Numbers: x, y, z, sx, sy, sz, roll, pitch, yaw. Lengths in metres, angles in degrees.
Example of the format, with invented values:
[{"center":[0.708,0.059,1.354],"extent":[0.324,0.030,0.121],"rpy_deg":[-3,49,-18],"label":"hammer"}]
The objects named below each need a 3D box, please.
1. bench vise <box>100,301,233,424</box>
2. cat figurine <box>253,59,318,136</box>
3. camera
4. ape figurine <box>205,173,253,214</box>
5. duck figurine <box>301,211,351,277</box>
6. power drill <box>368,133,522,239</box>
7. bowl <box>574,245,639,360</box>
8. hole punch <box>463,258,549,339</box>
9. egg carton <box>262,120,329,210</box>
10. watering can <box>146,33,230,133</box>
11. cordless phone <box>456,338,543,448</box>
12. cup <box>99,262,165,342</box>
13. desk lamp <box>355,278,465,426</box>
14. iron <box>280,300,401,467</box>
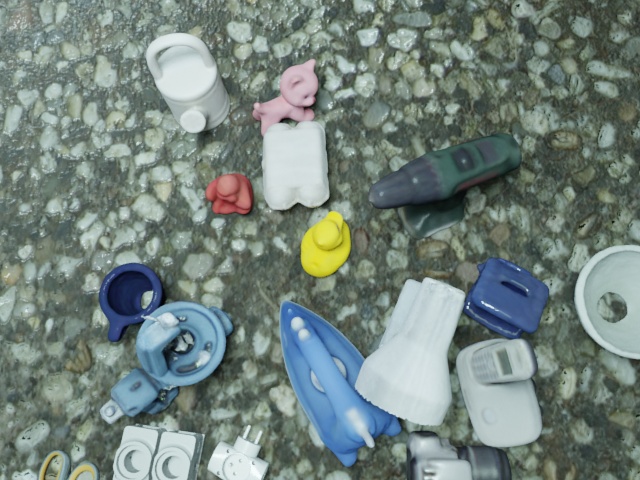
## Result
[{"center":[-0.210,0.170,0.775],"extent":[0.121,0.220,0.207],"rpy_deg":[26,77,9],"label":"bench vise"},{"center":[-0.052,-0.235,0.934],"extent":[0.128,0.118,0.067],"rpy_deg":[-29,76,-6],"label":"cat figurine"},{"center":[0.189,0.336,0.780],"extent":[0.136,0.101,0.143],"rpy_deg":[-1,75,2],"label":"camera"},{"center":[-0.142,-0.077,0.907],"extent":[0.077,0.092,0.076],"rpy_deg":[39,79,11],"label":"ape figurine"},{"center":[0.008,0.003,0.884],"extent":[0.077,0.086,0.105],"rpy_deg":[24,77,8],"label":"duck figurine"},{"center":[0.172,-0.072,0.836],"extent":[0.229,0.208,0.075],"rpy_deg":[-25,75,-5],"label":"power drill"},{"center":[0.452,0.095,0.851],"extent":[0.167,0.075,0.167],"rpy_deg":[0,75,2],"label":"bowl"},{"center":[0.278,0.081,0.852],"extent":[0.108,0.091,0.101],"rpy_deg":[28,77,9],"label":"hole punch"},{"center":[-0.041,-0.121,0.928],"extent":[0.107,0.069,0.150],"rpy_deg":[-5,75,1],"label":"egg carton"},{"center":[-0.205,-0.252,0.904],"extent":[0.101,0.194,0.172],"rpy_deg":[-33,76,-7],"label":"watering can"},{"center":[0.254,0.203,0.770],"extent":[0.094,0.185,0.147],"rpy_deg":[-15,75,-2],"label":"cordless phone"},{"center":[-0.276,0.100,0.861],"extent":[0.091,0.095,0.118],"rpy_deg":[16,76,6],"label":"cup"},{"center":[0.132,0.140,0.776],"extent":[0.118,0.213,0.203],"rpy_deg":[21,76,8],"label":"desk lamp"},{"center":[0.008,0.184,0.806],"extent":[0.119,0.141,0.258],"rpy_deg":[-33,76,-7],"label":"iron"}]
